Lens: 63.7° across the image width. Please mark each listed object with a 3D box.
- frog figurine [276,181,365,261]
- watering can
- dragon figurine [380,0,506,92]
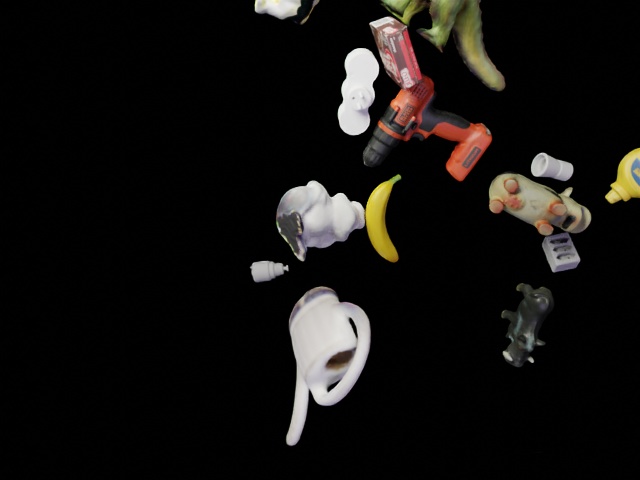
[{"bbox_3d":[0.003,-0.049,0.974,0.161,0.123,0.135,-28,117,-28],"label":"frog figurine"},{"bbox_3d":[-0.011,0.248,1.071,0.103,0.229,0.341,15,123,-32],"label":"watering can"},{"bbox_3d":[0.193,-0.415,0.747,0.407,0.124,0.240,25,110,-27],"label":"dragon figurine"}]
